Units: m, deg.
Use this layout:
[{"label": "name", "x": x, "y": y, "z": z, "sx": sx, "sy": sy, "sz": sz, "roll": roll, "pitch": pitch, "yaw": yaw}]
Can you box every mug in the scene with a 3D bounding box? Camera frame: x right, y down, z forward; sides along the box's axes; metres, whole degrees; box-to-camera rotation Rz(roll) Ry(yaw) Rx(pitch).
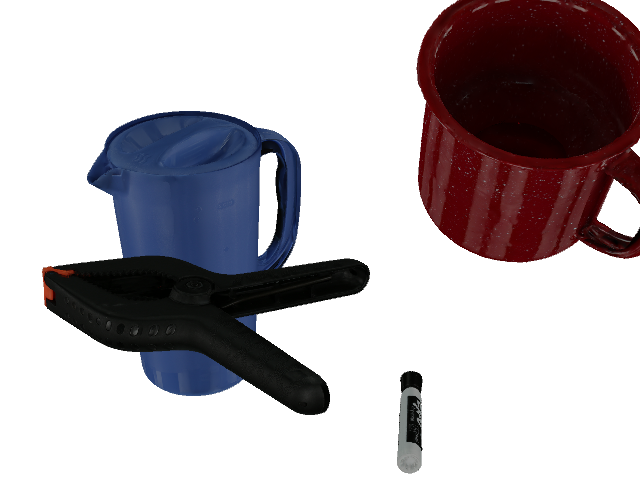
[{"label": "mug", "x": 0.092, "y": -0.037, "z": 0.436, "sx": 0.117, "sy": 0.093, "sz": 0.081, "roll": 40, "pitch": -24, "yaw": 22}]

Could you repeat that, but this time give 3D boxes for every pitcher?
[{"label": "pitcher", "x": -0.106, "y": 0.013, "z": 0.960, "sx": 0.149, "sy": 0.243, "sz": 0.144, "roll": 9, "pitch": 32, "yaw": 16}]

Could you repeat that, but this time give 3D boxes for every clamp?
[{"label": "clamp", "x": -0.072, "y": 0.040, "z": 0.682, "sx": 0.210, "sy": 0.036, "sz": 0.164, "roll": 11, "pitch": 26, "yaw": 15}]

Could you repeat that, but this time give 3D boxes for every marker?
[{"label": "marker", "x": 0.073, "y": 0.143, "z": 0.862, "sx": 0.020, "sy": 0.020, "sz": 0.121, "roll": 0, "pitch": 26, "yaw": 6}]
